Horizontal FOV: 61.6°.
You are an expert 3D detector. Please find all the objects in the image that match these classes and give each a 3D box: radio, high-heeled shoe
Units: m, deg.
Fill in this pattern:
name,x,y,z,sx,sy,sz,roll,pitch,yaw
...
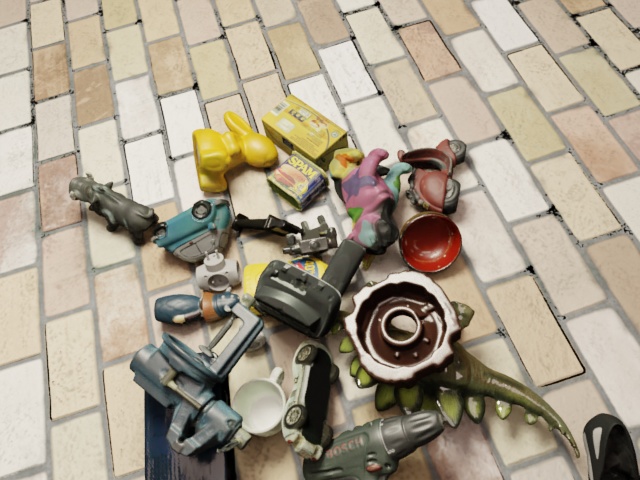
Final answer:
name,x,y,z,sx,sy,sz,roll,pitch,yaw
radio,-0.211,0.301,0.871,0.131,0.073,0.230,-11,62,0
high-heeled shoe,0.409,0.365,0.721,0.086,0.145,0.249,-6,59,4

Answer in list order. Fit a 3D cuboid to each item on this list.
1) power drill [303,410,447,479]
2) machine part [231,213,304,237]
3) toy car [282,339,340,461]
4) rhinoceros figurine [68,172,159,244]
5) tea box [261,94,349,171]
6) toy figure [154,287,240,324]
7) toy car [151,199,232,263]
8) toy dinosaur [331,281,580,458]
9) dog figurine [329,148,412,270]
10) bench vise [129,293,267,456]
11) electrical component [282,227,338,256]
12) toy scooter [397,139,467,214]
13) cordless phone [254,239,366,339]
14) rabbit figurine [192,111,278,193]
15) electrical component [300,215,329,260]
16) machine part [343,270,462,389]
name,x,y,z,sx,sy,sz,roll,pitch,yaw
power drill,0.089,0.364,0.765,0.232,0.086,0.207,-19,70,22
machine part,-0.107,-0.029,1.038,0.139,0.084,0.039,5,88,32
toy car,-0.015,0.245,0.845,0.056,0.073,0.202,-31,29,29
rhinoceros figurine,-0.417,-0.066,1.077,0.190,0.112,0.073,27,69,11
tea box,-0.032,-0.224,1.143,0.098,0.068,0.170,-42,66,-15
toy figure,-0.222,0.121,0.981,0.155,0.057,0.064,-3,67,-1
toy car,-0.234,-0.009,1.032,0.162,0.109,0.103,-29,85,0
toy dinosaur,0.180,0.198,0.870,0.472,0.105,0.198,14,69,22
dog figurine,0.077,-0.059,1.017,0.192,0.108,0.219,8,76,44
bench vise,-0.160,0.193,0.815,0.224,0.128,0.240,32,76,24
electrical component,-0.017,0.004,0.993,0.102,0.078,0.045,-10,84,2
toy scooter,0.213,-0.130,1.060,0.135,0.075,0.184,9,59,11
cordless phone,-0.016,0.059,0.913,0.147,0.088,0.184,26,71,16
rabbit figurine,-0.177,-0.185,1.131,0.173,0.121,0.162,-7,50,-13
electrical component,-0.002,-0.003,1.044,0.063,0.021,0.094,-19,60,-5
machine part,0.127,0.136,0.825,0.179,0.056,0.179,-7,61,13
